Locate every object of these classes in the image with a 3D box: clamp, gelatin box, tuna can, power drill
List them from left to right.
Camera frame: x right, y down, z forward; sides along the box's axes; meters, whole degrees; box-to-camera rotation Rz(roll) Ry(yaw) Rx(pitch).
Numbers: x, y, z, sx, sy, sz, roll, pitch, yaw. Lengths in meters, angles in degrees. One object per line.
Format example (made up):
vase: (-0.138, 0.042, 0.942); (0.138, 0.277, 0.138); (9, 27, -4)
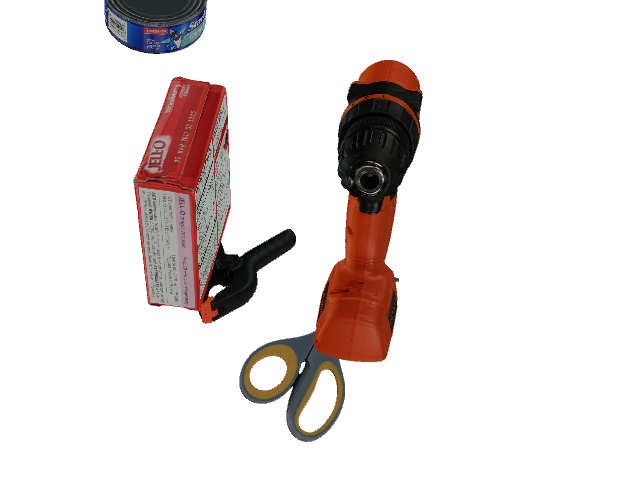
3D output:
tuna can: (-0.138, -0.195, 0.891); (0.086, 0.086, 0.034); (0, -40, -10)
gelatin box: (-0.066, -0.022, 0.518); (0.030, 0.073, 0.089); (8, -42, 4)
clamp: (-0.096, 0.032, 1.258); (0.120, 0.039, 0.171); (-2, 41, 10)
power drill: (0.034, -0.014, 0.727); (0.057, 0.188, 0.184); (10, 27, 5)

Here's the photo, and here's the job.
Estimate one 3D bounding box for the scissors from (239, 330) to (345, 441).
scissors: (-0.006, 0.070, 0.895); (0.096, 0.201, 0.016); (16, -30, -3)
